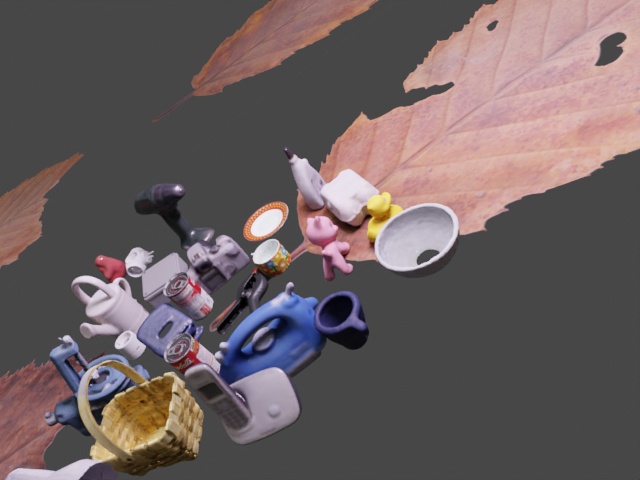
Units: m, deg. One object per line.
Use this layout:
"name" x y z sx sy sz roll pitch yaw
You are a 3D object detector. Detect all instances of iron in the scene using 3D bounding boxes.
"iron" -0.109 0.191 1.066 0.258 0.142 0.118 -38 37 -3

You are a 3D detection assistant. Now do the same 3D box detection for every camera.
"camera" -0.266 0.038 1.386 0.143 0.101 0.136 -38 37 -3

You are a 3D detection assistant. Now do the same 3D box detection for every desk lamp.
"desk lamp" -0.411 0.450 0.966 0.202 0.214 0.118 -11 44 29

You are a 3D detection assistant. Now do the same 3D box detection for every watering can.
"watering can" -0.510 0.159 1.370 0.101 0.195 0.172 -29 38 10

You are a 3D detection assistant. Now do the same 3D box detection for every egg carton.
"egg carton" 0.067 -0.097 1.297 0.107 0.070 0.150 -39 37 -4

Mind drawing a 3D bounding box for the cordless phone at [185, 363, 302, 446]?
"cordless phone" -0.130 0.258 0.974 0.147 0.186 0.094 -29 38 10

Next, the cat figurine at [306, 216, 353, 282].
"cat figurine" 0.011 0.004 1.192 0.067 0.118 0.127 -25 39 14

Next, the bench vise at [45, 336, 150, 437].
"bench vise" -0.490 0.304 1.178 0.121 0.220 0.208 21 64 48

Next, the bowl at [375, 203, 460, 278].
"bowl" 0.192 0.014 1.077 0.167 0.075 0.167 -21 40 19

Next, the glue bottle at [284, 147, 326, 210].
"glue bottle" -0.038 -0.155 1.354 0.037 0.174 0.078 -11 44 30

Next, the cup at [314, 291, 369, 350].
"cup" 0.056 0.156 1.014 0.117 0.095 0.092 21 64 48

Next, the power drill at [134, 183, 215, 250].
"power drill" -0.375 -0.066 1.493 0.228 0.209 0.076 1 51 39

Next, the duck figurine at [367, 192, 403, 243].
"duck figurine" 0.125 -0.051 1.189 0.077 0.086 0.105 10 56 43

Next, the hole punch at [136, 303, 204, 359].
"hole punch" -0.332 0.205 1.268 0.100 0.091 0.109 13 59 45

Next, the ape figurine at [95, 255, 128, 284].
"ape figurine" -0.593 0.077 1.607 0.076 0.092 0.077 -24 39 15
